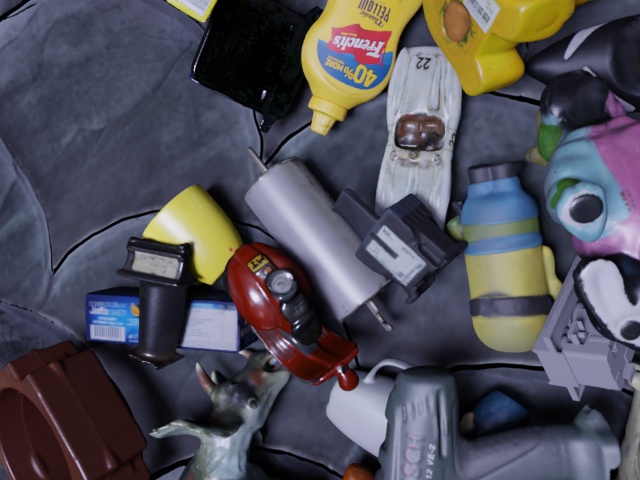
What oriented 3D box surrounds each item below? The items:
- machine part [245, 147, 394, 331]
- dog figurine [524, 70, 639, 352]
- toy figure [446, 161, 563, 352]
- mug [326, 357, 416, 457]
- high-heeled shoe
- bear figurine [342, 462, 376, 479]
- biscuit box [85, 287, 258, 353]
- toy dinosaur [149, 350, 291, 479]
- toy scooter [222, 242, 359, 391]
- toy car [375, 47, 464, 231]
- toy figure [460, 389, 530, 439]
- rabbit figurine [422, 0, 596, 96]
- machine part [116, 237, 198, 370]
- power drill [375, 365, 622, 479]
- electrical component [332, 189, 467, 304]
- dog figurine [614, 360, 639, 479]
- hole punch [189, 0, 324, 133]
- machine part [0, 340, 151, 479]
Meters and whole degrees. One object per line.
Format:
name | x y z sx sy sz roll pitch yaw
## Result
machine part | -0.001 -0.002 0.571 0.079 0.079 0.243 -41 83 15
dog figurine | 0.237 -0.038 0.441 0.108 0.219 0.191 -21 109 19
toy figure | 0.172 0.016 0.513 0.082 0.089 0.180 -3 99 56
mug | 0.064 0.172 0.558 0.107 0.081 0.109 18 116 20
high-heeled shoe | 0.305 -0.160 0.436 0.249 0.145 0.086 -3 92 15
bear figurine | 0.079 0.346 0.540 0.196 0.120 0.131 28 118 14
biscuit box | -0.175 0.091 0.634 0.203 0.063 0.059 1 95 16
toy dinosaur | -0.112 0.327 0.609 0.192 0.131 0.404 18 103 27
toy scooter | -0.021 0.086 0.531 0.075 0.135 0.183 -37 116 -18
toy car | 0.101 -0.092 0.545 0.074 0.056 0.201 8 95 16
toy figure | 0.146 0.221 0.535 0.064 0.057 0.154 38 84 13
rabbit figurine | 0.182 -0.232 0.489 0.173 0.121 0.162 -26 65 -12
machine part | -0.174 0.067 0.574 0.084 0.039 0.138 5 101 9
power drill | 0.150 0.226 0.473 0.207 0.086 0.232 -4 87 9
electrical component | 0.069 -0.004 0.514 0.119 0.048 0.074 42 132 15
dog figurine | 0.300 0.215 0.453 0.121 0.172 0.190 15 91 26
hole punch | -0.075 -0.200 0.581 0.115 0.092 0.142 22 96 -25
machine part | -0.301 0.237 0.637 0.201 0.087 0.201 54 128 12
